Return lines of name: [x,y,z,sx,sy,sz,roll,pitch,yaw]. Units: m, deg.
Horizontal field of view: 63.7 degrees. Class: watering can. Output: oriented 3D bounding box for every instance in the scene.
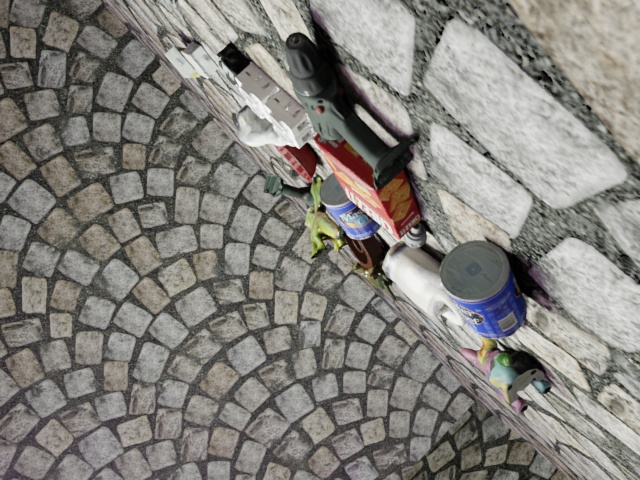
watering can: [0.232,0.083,1.123,0.227,0.104,0.342,44,176,30]

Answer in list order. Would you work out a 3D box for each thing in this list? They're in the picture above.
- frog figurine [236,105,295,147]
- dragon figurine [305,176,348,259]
frog figurine: [-0.124,-0.272,1.290,0.160,0.120,0.139,37,-153,7]
dragon figurine: [0.005,-0.079,1.574,0.405,0.122,0.245,124,132,-73]
